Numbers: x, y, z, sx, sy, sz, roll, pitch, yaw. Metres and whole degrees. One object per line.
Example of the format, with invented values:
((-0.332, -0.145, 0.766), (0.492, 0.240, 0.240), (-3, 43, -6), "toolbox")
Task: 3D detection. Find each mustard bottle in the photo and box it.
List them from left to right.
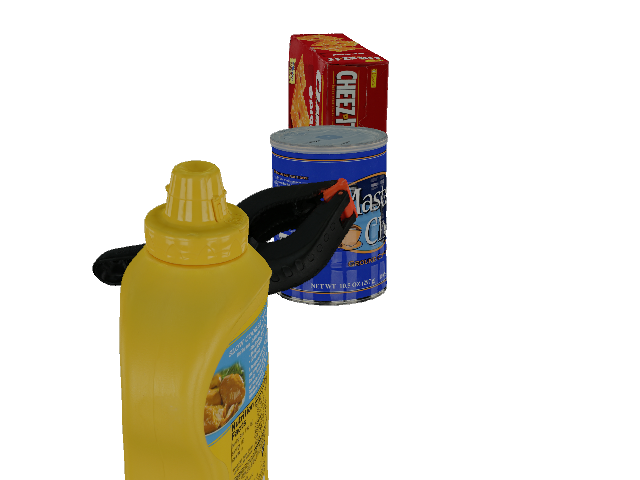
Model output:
((-0.051, 0.059, 0.448), (0.058, 0.192, 0.096), (9, 25, 14), "mustard bottle")

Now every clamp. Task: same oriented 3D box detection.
((-0.051, 0.020, 0.652), (0.171, 0.120, 0.039), (-25, -40, -1), "clamp")

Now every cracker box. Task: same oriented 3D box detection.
((0.014, -0.125, 1.132), (0.072, 0.164, 0.214), (-3, 19, -9), "cracker box")

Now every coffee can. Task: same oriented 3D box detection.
((0.008, -0.025, 0.946), (0.103, 0.140, 0.103), (-1, 16, 0), "coffee can")
